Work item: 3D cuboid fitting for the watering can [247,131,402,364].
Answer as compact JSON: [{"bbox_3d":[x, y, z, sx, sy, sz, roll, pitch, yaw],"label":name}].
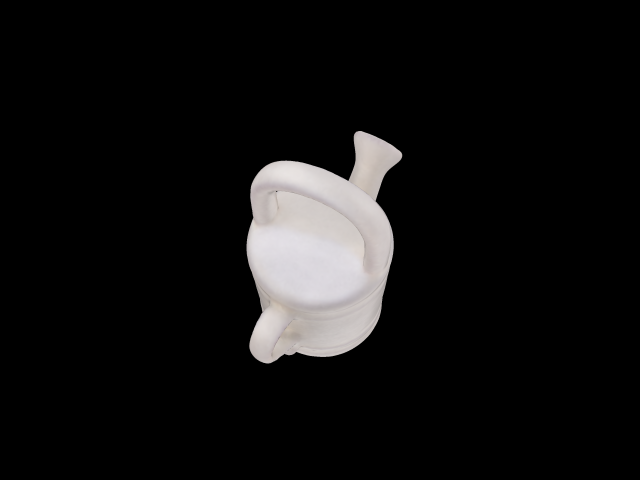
[{"bbox_3d":[0.002,0.001,0.400,0.101,0.194,0.173,6,64,3],"label":"watering can"}]
